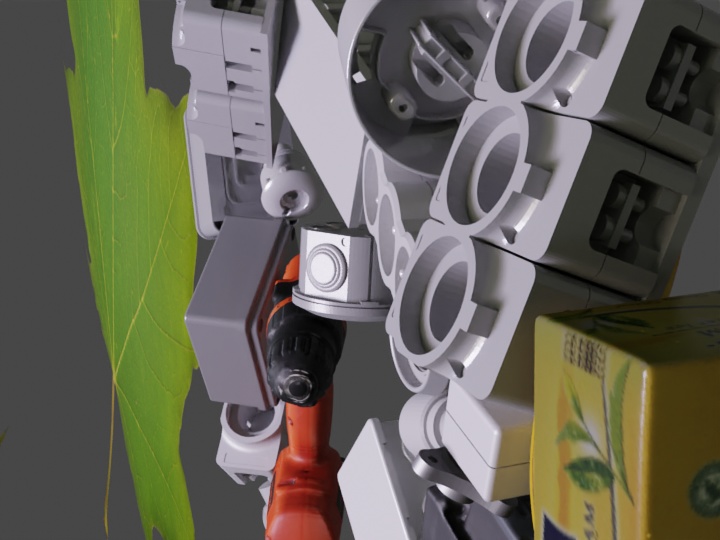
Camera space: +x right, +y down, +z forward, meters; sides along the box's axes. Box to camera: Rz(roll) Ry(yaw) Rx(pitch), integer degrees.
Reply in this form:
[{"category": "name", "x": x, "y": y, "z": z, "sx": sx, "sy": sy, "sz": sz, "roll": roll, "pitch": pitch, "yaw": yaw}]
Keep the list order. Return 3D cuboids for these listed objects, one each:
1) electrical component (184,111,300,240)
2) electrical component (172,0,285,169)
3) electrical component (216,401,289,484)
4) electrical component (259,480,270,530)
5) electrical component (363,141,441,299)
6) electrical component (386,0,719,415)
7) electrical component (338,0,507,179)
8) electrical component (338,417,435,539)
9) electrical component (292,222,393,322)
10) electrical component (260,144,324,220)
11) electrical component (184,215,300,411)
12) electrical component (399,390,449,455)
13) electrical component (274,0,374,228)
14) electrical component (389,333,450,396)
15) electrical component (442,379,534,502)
[{"category": "electrical component", "x": -0.099, "y": -0.085, "z": 0.889, "sx": 0.057, "sy": 0.078, "sz": 0.113, "roll": 174, "pitch": 90, "yaw": -67}, {"category": "electrical component", "x": -0.080, "y": -0.160, "z": 0.730, "sx": 0.186, "sy": 0.060, "sz": 0.105, "roll": 100, "pitch": 180, "yaw": -70}, {"category": "electrical component", "x": -0.078, "y": 0.123, "z": 0.868, "sx": 0.055, "sy": 0.050, "sz": 0.089, "roll": 65, "pitch": -148, "yaw": -58}, {"category": "electrical component", "x": -0.059, "y": 0.191, "z": 0.898, "sx": 0.079, "sy": 0.043, "sz": 0.077, "roll": 63, "pitch": 159, "yaw": -1}, {"category": "electrical component", "x": 0.049, "y": -0.018, "z": 0.516, "sx": 0.138, "sy": 0.074, "sz": 0.052, "roll": -105, "pitch": 16, "yaw": -52}, {"category": "electrical component", "x": 0.070, "y": -0.029, "z": 0.399, "sx": 0.089, "sy": 0.062, "sz": 0.150, "roll": 32, "pitch": 103, "yaw": 65}, {"category": "electrical component", "x": 0.040, "y": -0.098, "z": 0.492, "sx": 0.064, "sy": 0.099, "sz": 0.099, "roll": -111, "pitch": 24, "yaw": -49}, {"category": "electrical component", "x": 0.029, "y": 0.144, "z": 0.656, "sx": 0.099, "sy": 0.048, "sz": 0.099, "roll": 114, "pitch": 144, "yaw": -54}, {"category": "electrical component", "x": 0.000, "y": 0.000, "z": 0.649, "sx": 0.080, "sy": 0.080, "sz": 0.051, "roll": -155, "pitch": 66, "yaw": -66}, {"category": "electrical component", "x": -0.056, "y": -0.072, "z": 0.827, "sx": 0.062, "sy": 0.048, "sz": 0.048, "roll": -108, "pitch": 22, "yaw": -45}, {"category": "electrical component", "x": -0.084, "y": 0.032, "z": 0.821, "sx": 0.108, "sy": 0.056, "sz": 0.108, "roll": 83, "pitch": -162, "yaw": -48}, {"category": "electrical component", "x": 0.051, "y": 0.086, "z": 0.592, "sx": 0.078, "sy": 0.040, "sz": 0.040, "roll": 162, "pitch": 101, "yaw": -69}, {"category": "electrical component", "x": 0.004, "y": -0.106, "z": 0.630, "sx": 0.150, "sy": 0.062, "sz": 0.089, "roll": -118, "pitch": 30, "yaw": -45}, {"category": "electrical component", "x": 0.051, "y": 0.033, "z": 0.554, "sx": 0.058, "sy": 0.057, "sz": 0.078, "roll": -167, "pitch": 72, "yaw": -69}, {"category": "electrical component", "x": 0.079, "y": 0.053, "z": 0.473, "sx": 0.047, "sy": 0.066, "sz": 0.076, "roll": -128, "pitch": 38, "yaw": -55}]
